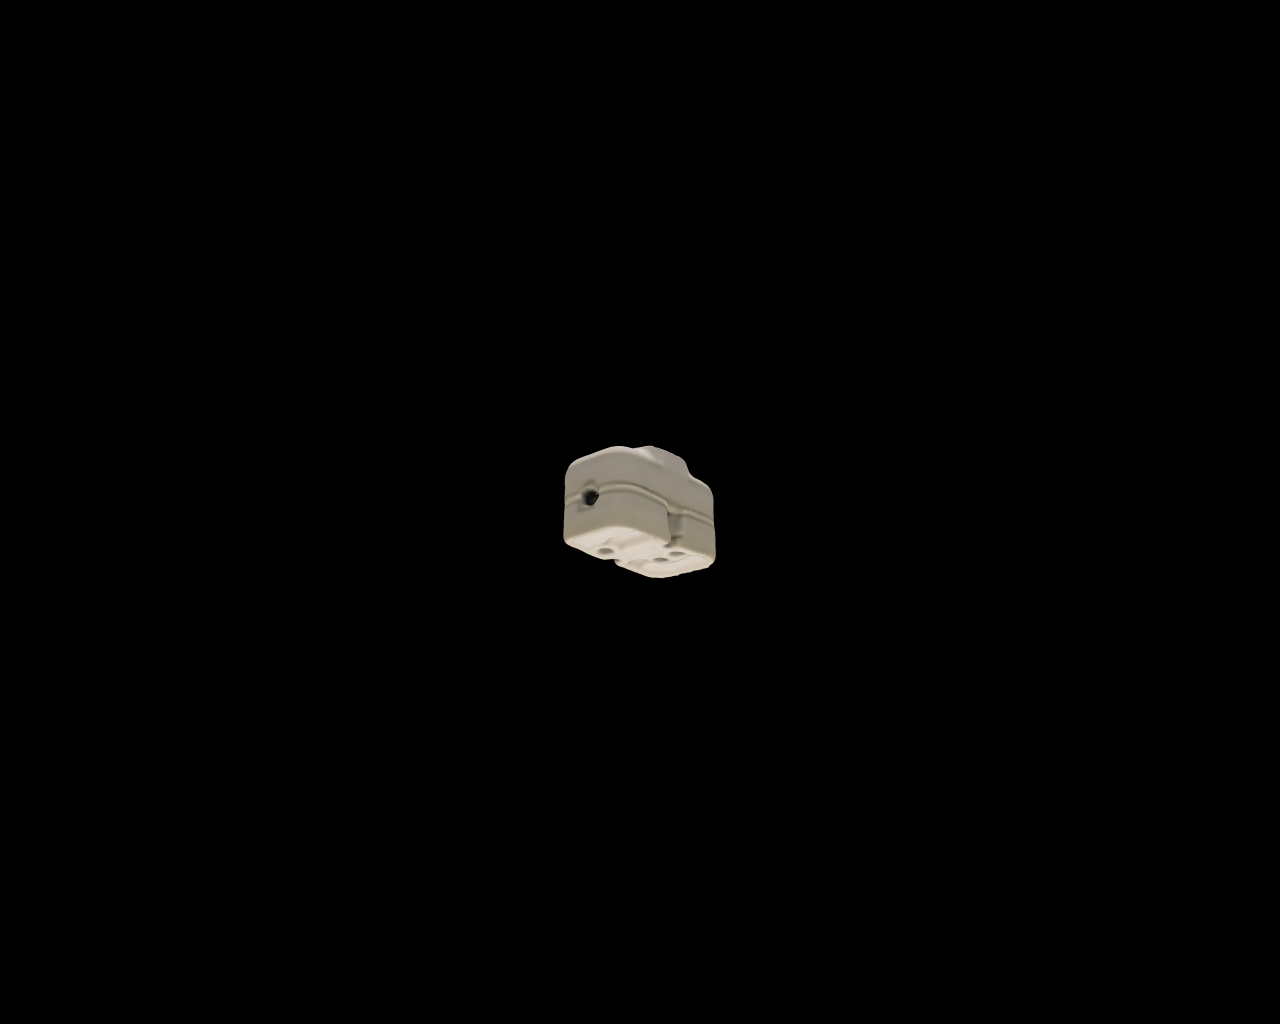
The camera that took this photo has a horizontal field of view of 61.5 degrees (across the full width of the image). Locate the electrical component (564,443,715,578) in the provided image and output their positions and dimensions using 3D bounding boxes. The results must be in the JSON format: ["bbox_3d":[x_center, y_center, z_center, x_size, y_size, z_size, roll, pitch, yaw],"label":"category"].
[{"bbox_3d":[0.001,-0.003,0.650,0.053,0.059,0.095,-17,-27,37],"label":"electrical component"}]
